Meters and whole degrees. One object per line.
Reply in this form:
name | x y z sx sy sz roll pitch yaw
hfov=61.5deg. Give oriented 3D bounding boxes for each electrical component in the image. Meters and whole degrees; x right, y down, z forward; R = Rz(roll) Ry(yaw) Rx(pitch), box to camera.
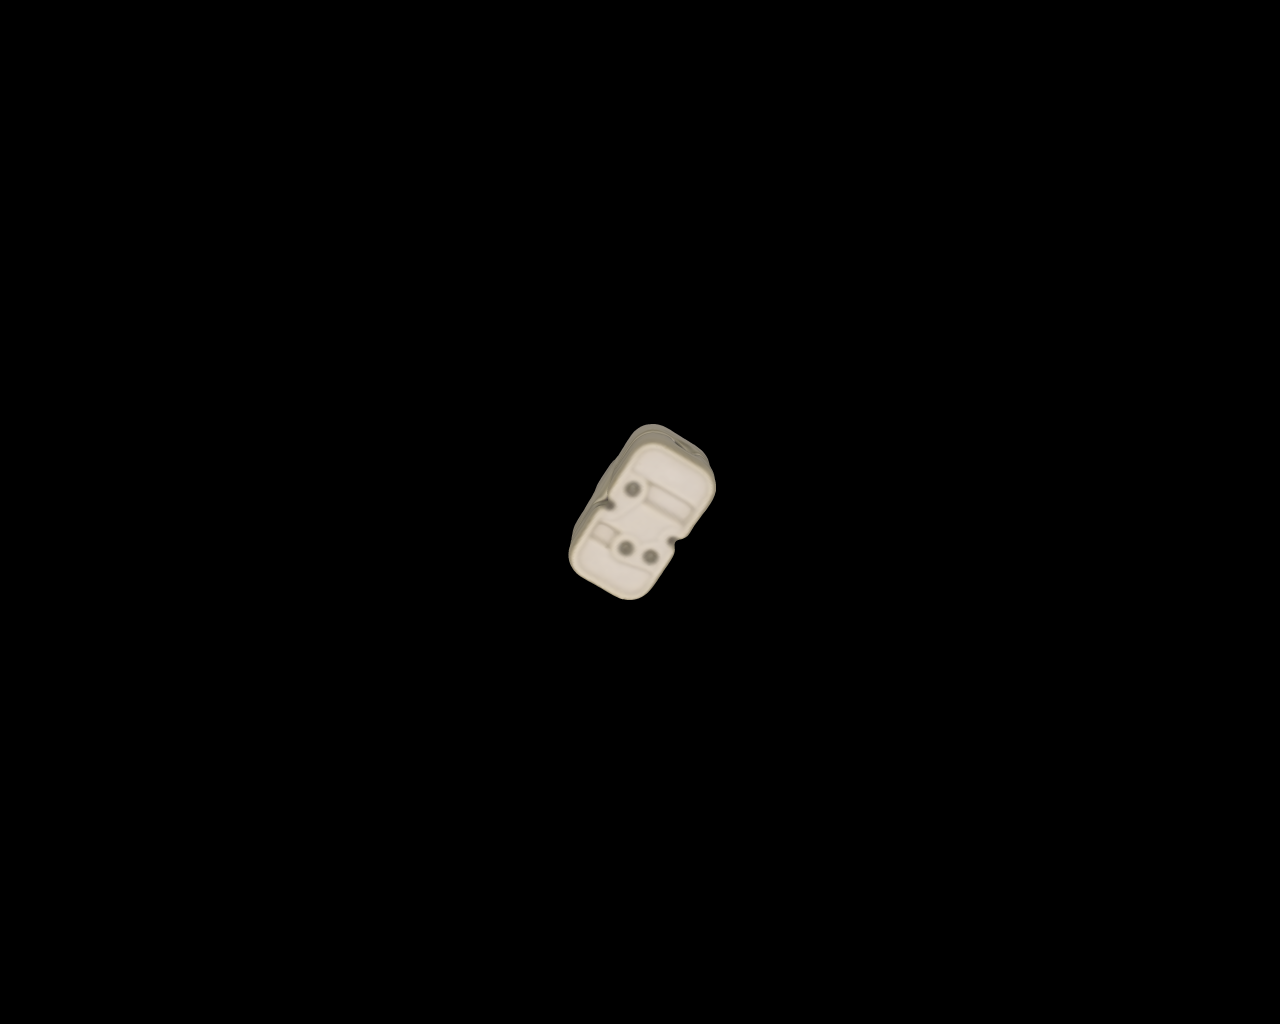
electrical component | 0.001 -0.003 0.650 0.054 0.095 0.059 30 16 -9
